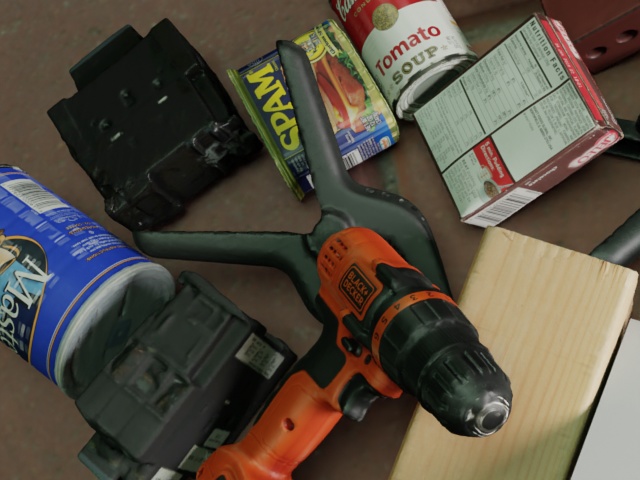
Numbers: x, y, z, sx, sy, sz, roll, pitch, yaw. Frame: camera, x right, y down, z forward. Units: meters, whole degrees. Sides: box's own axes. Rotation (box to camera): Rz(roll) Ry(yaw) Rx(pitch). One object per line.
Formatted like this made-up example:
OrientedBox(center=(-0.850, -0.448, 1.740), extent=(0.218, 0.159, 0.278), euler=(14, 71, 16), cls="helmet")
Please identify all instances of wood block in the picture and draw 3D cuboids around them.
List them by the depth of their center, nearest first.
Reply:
OrientedBox(center=(0.105, 0.109, 0.617), extent=(0.091, 0.090, 0.206), euler=(19, 78, 19), cls="wood block")

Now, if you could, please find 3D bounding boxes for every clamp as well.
OrientedBox(center=(0.227, -0.053, 0.668), extent=(0.171, 0.039, 0.120), euler=(-20, 65, 3), cls="clamp")
OrientedBox(center=(-0.004, 0.001, 0.678), extent=(0.210, 0.036, 0.164), euler=(45, 96, 1), cls="clamp")

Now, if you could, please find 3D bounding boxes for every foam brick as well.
OrientedBox(center=(0.190, -0.152, 0.687), extent=(0.078, 0.052, 0.051), euler=(-28, 65, 33), cls="foam brick")

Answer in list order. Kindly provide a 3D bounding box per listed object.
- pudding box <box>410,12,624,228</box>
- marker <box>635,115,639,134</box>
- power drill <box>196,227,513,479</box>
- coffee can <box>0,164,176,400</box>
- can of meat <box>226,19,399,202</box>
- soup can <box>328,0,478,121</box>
OrientedBox(center=(0.122, -0.074, 0.677), extent=(0.114, 0.039, 0.090), euler=(-37, 62, 31), cls="pudding box")
OrientedBox(center=(0.226, -0.109, 0.676), extent=(0.020, 0.020, 0.121), euler=(20, 59, 20), cls="marker")
OrientedBox(center=(0.013, 0.102, 0.587), extent=(0.188, 0.057, 0.184), euler=(-56, 30, 11), cls="power drill")
OrientedBox(center=(-0.182, 0.027, 0.715), extent=(0.140, 0.102, 0.103), euler=(32, 82, 22), cls="coffee can")
OrientedBox(center=(-0.004, -0.091, 0.733), extent=(0.084, 0.057, 0.102), euler=(-29, 67, 2), cls="can of meat")
OrientedBox(center=(0.057, -0.140, 0.726), extent=(0.068, 0.068, 0.102), euler=(-29, 68, 4), cls="soup can")
